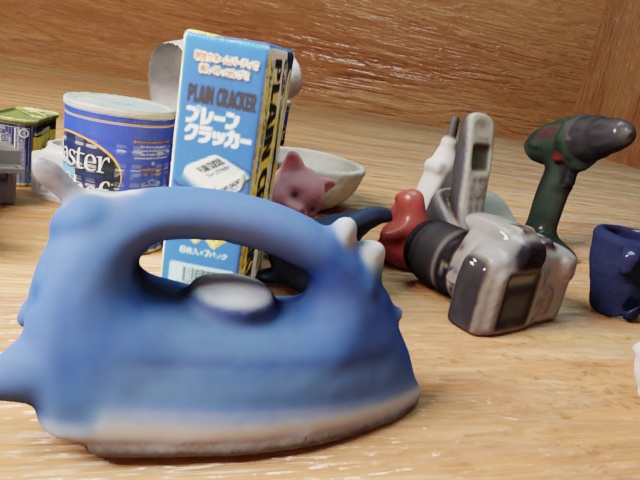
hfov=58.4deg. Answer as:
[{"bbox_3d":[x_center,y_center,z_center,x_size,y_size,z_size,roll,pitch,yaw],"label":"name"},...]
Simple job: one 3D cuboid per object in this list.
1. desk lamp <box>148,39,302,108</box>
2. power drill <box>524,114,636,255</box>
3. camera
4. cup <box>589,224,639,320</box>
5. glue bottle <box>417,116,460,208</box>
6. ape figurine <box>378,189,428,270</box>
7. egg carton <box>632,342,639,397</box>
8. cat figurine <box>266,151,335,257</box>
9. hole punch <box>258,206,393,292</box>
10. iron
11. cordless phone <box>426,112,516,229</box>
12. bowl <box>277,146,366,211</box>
[{"bbox_3d":[-0.101,-0.124,0.686,0.117,0.213,0.204,24,22,37],"label":"desk lamp"},{"bbox_3d":[0.350,-0.079,0.822,0.075,0.208,0.229,8,17,-7],"label":"power drill"},{"bbox_3d":[0.165,0.018,0.583,0.144,0.101,0.136,-3,22,-37],"label":"camera"},{"bbox_3d":[0.330,0.041,0.619,0.091,0.095,0.118,20,20,28],"label":"cup"},{"bbox_3d":[0.162,-0.081,0.774,0.037,0.173,0.078,25,22,38],"label":"glue bottle"},{"bbox_3d":[0.100,-0.016,0.667,0.078,0.092,0.075,-5,23,-42],"label":"ape figurine"},{"bbox_3d":[0.324,0.112,0.433,0.150,0.069,0.107,7,18,-12],"label":"egg carton"},{"bbox_3d":[-0.050,-0.042,0.619,0.128,0.118,0.067,9,17,-4],"label":"cat figurine"},{"bbox_3d":[0.005,0.002,0.556,0.100,0.091,0.109,20,20,28],"label":"hole punch"},{"bbox_3d":[-0.045,0.035,0.338,0.259,0.141,0.118,5,18,-18],"label":"iron"},{"bbox_3d":[0.211,-0.065,0.732,0.148,0.185,0.093,-6,24,-43],"label":"cordless phone"},{"bbox_3d":[-0.020,-0.086,0.848,0.167,0.075,0.167,10,17,-3],"label":"bowl"}]
